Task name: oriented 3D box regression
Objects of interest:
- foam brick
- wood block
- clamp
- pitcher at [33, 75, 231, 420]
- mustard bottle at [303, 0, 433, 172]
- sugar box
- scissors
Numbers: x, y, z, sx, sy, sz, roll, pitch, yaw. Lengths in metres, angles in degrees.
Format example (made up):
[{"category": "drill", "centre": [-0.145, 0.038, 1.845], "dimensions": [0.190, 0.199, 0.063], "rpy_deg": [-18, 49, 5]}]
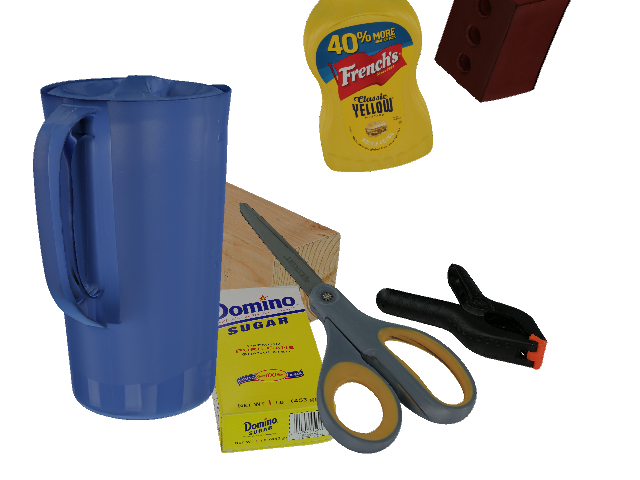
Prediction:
[{"category": "foam brick", "centre": [0.118, -0.138, 0.695], "dimensions": [0.051, 0.078, 0.053], "rpy_deg": [-19, 53, -31]}, {"category": "wood block", "centre": [-0.088, 0.008, 1.072], "dimensions": [0.206, 0.090, 0.090], "rpy_deg": [25, 30, 37]}, {"category": "clamp", "centre": [0.153, 0.071, 1.041], "dimensions": [0.172, 0.039, 0.120], "rpy_deg": [26, 38, 32]}, {"category": "pitcher", "centre": [-0.136, 0.005, 0.773], "dimensions": [0.149, 0.243, 0.145], "rpy_deg": [-5, 16, -22]}, {"category": "mustard bottle", "centre": [0.037, -0.151, 0.876], "dimensions": [0.096, 0.191, 0.058], "rpy_deg": [-8, 35, 3]}, {"category": "sugar box", "centre": [-0.049, 0.102, 0.905], "dimensions": [0.093, 0.048, 0.176], "rpy_deg": [-4, 33, -11]}, {"category": "scissors", "centre": [-0.004, 0.051, 0.618], "dimensions": [0.202, 0.016, 0.096], "rpy_deg": [33, 52, 25]}]
